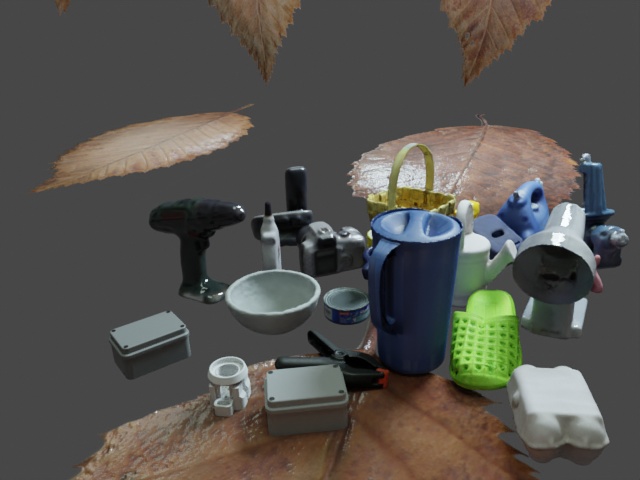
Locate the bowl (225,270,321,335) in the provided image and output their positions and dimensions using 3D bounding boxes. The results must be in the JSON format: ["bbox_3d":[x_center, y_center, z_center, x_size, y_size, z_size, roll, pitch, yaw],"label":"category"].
[{"bbox_3d":[-0.081,0.120,1.017,0.167,0.075,0.167,-1,23,1],"label":"bowl"}]

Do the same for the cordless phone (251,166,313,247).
[{"bbox_3d":[-0.091,-0.082,1.344,0.148,0.185,0.094,-8,24,-15],"label":"cordless phone"}]

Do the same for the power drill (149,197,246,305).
[{"bbox_3d":[-0.228,0.013,1.106,0.228,0.208,0.076,12,27,28],"label":"power drill"}]

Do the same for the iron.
[{"bbox_3d":[0.490,-0.079,1.353,0.118,0.141,0.259,14,28,32],"label":"iron"}]

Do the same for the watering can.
[{"bbox_3d":[0.275,0.020,1.074,0.172,0.194,0.101,0,24,5],"label":"watering can"}]

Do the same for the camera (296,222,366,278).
[{"bbox_3d":[0.011,0.004,1.245,0.143,0.101,0.136,-10,25,-18],"label":"camera"}]

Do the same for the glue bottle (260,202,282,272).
[{"bbox_3d":[-0.101,0.005,1.159,0.037,0.173,0.078,-3,24,-1],"label":"glue bottle"}]

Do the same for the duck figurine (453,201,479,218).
[{"bbox_3d":[0.362,-0.052,1.370,0.104,0.086,0.077,-3,23,-2],"label":"duck figurine"}]

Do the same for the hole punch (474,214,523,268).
[{"bbox_3d":[0.378,0.002,1.238,0.109,0.091,0.100,-20,29,-35],"label":"hole punch"}]

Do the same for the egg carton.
[{"bbox_3d":[0.306,0.225,0.755,0.107,0.069,0.150,1,24,6],"label":"egg carton"}]

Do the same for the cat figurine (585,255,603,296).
[{"bbox_3d":[0.495,0.033,1.124,0.067,0.118,0.127,-12,25,-21],"label":"cat figurine"}]

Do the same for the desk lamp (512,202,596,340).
[{"bbox_3d":[0.393,0.057,0.955,0.117,0.214,0.204,10,26,26],"label":"desk lamp"}]

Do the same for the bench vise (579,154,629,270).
[{"bbox_3d":[0.587,-0.061,1.206,0.122,0.220,0.206,-13,26,-23],"label":"bench vise"}]

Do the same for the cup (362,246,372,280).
[{"bbox_3d":[0.119,0.071,1.092,0.091,0.095,0.118,16,29,36],"label":"cup"}]
